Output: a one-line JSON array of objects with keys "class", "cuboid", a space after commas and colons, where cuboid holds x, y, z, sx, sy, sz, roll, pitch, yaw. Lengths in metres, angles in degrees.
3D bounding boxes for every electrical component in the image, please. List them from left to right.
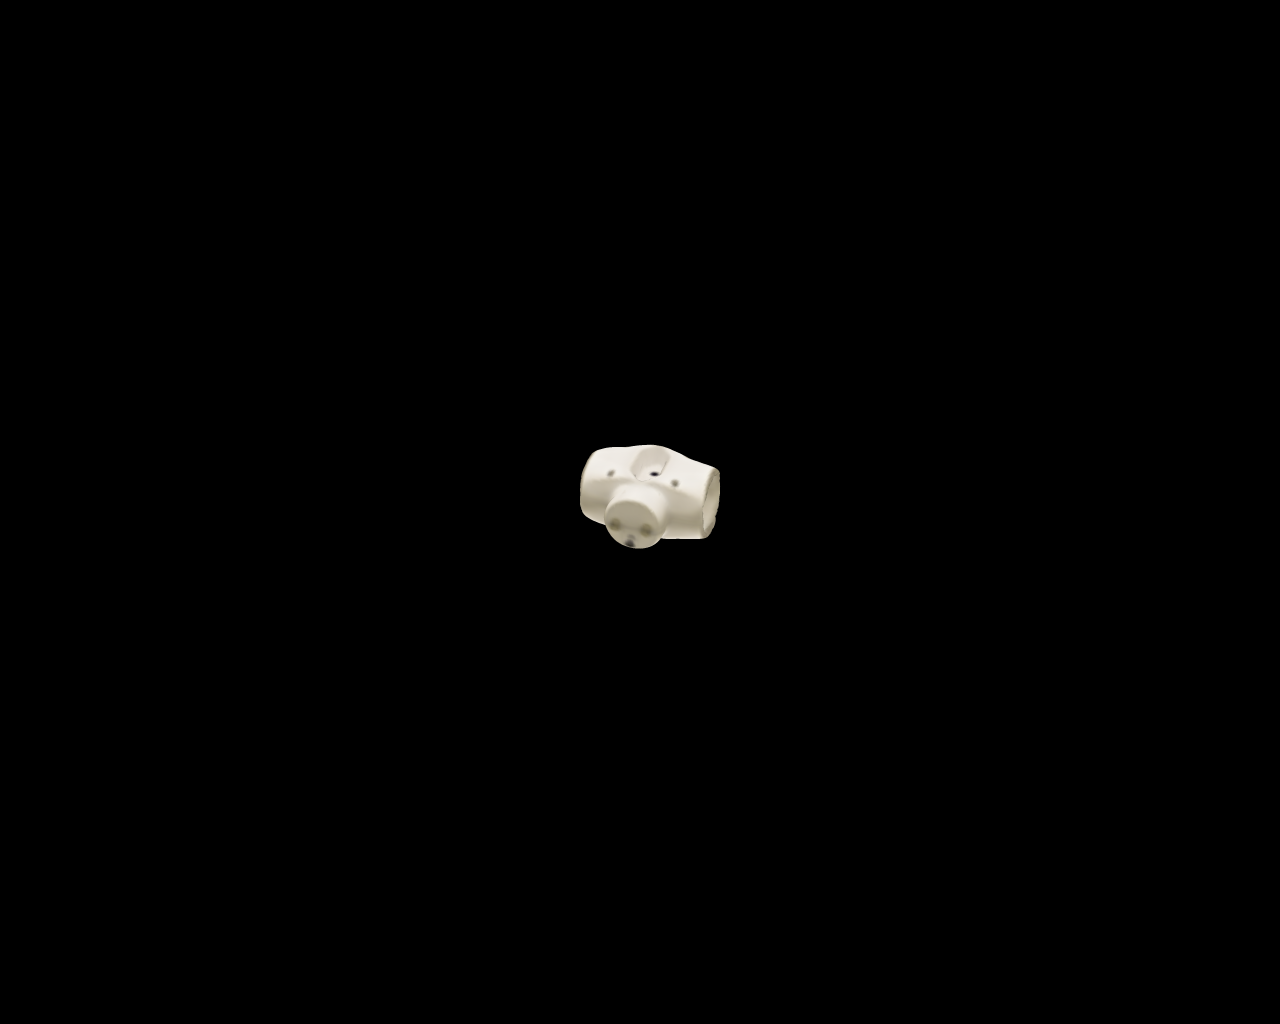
[{"class": "electrical component", "cuboid": [0.001, -0.003, 0.650, 0.077, 0.043, 0.079, 11, 36, 16]}]
